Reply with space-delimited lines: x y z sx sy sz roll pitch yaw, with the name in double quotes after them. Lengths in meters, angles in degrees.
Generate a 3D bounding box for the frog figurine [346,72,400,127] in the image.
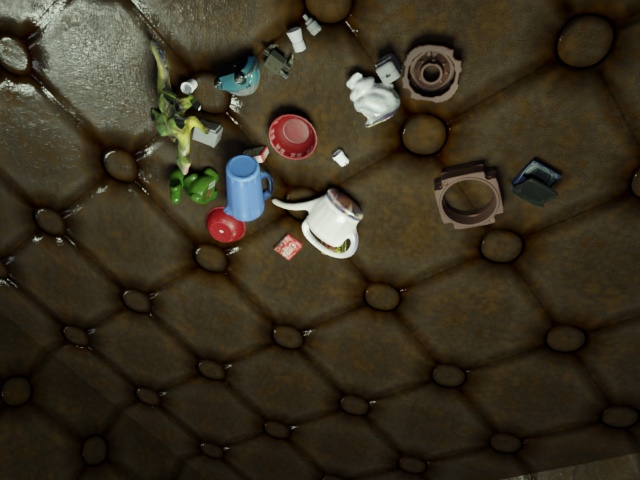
0.158 -0.429 1.522 0.138 0.124 0.158 -31 106 -6 "frog figurine"

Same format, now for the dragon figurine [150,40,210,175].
-0.497 -0.413 1.675 0.241 0.124 0.408 -13 101 48 "dragon figurine"

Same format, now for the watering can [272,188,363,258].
0.005 -0.090 1.791 0.349 0.105 0.221 41 115 7 "watering can"
